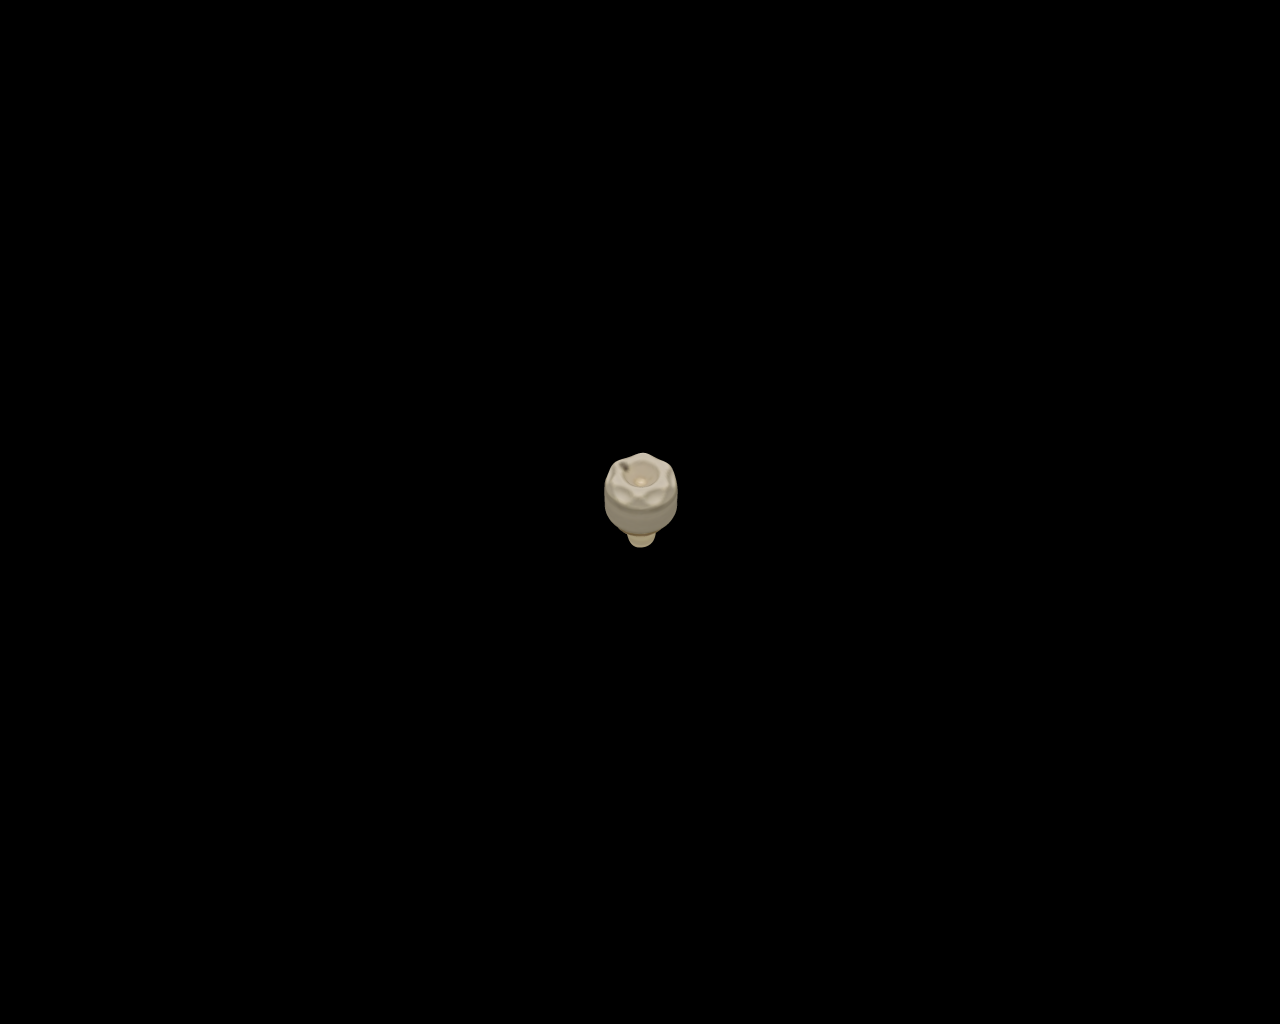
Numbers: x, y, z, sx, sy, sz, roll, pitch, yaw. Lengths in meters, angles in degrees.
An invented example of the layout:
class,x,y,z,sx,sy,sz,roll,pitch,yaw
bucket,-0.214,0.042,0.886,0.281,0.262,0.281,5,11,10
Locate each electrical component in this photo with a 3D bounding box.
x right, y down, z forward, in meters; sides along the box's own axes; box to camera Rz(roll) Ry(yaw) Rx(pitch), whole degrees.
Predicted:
class,x,y,z,sx,sy,sz,roll,pitch,yaw
electrical component,0.001,-0.003,0.650,0.043,0.043,0.062,0,-43,0
